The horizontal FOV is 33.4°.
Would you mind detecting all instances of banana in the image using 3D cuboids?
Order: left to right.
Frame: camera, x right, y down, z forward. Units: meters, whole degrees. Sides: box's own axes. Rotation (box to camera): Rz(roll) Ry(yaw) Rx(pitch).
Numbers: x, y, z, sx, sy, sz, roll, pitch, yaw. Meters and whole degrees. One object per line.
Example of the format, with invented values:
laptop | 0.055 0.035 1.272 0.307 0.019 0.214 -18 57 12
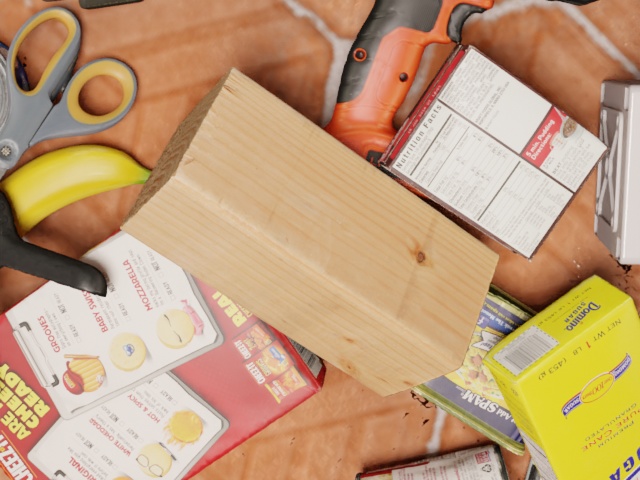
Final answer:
banana | -0.201 -0.010 0.732 0.198 0.037 0.069 -32 94 9

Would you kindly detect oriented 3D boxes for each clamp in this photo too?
clamp | -0.212 0.009 0.688 0.120 0.039 0.171 -33 73 3

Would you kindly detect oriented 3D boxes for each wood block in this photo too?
wood block | -0.004 0.001 0.659 0.206 0.090 0.090 34 58 -15

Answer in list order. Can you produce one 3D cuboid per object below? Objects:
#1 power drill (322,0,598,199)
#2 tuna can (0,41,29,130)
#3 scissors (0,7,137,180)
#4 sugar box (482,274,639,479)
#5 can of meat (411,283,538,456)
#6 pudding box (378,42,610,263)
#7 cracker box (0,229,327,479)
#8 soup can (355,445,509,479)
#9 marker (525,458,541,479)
power drill | 0.082 -0.121 0.688 0.184 0.057 0.188 14 99 -2
tuna can | -0.242 -0.099 0.721 0.086 0.033 0.086 1 100 3
scissors | -0.182 -0.055 0.688 0.096 0.016 0.201 20 71 -19
sugar box | 0.179 0.118 0.688 0.093 0.048 0.176 -34 118 -8
can of meat | 0.116 0.081 0.721 0.102 0.057 0.084 32 98 -3
pudding box | 0.106 -0.053 0.654 0.113 0.039 0.090 33 97 -10
cracker box | -0.127 0.086 0.728 0.214 0.072 0.164 -35 94 10
soup can | 0.081 0.184 0.735 0.102 0.068 0.068 -14 99 5
marker | 0.152 0.175 0.754 0.020 0.020 0.121 13 101 1
